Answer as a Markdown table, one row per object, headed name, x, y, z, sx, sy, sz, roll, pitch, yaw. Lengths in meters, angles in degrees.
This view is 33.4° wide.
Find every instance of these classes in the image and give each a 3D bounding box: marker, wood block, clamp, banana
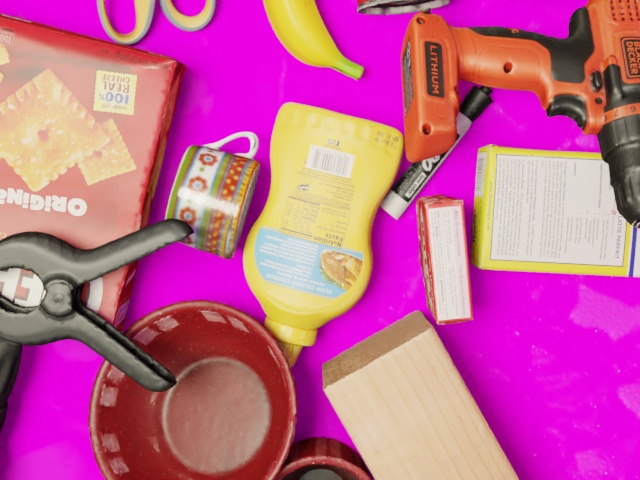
| name | x | y | z | sx | sy | sz | roll | pitch | yaw |
| --- | --- | --- | --- | --- | --- | --- | --- | --- | --- |
| marker | 0.089 | -0.068 | 0.806 | 0.020 | 0.020 | 0.121 | 38 | 93 | -3 |
| wood block | 0.090 | 0.167 | 0.789 | 0.090 | 0.091 | 0.206 | -30 | 94 | 1 |
| clamp | -0.170 | 0.047 | 0.735 | 0.171 | 0.039 | 0.120 | -1 | 91 | 3 |
| banana | -0.013 | -0.214 | 0.788 | 0.069 | 0.037 | 0.198 | -8 | 96 | -18 |

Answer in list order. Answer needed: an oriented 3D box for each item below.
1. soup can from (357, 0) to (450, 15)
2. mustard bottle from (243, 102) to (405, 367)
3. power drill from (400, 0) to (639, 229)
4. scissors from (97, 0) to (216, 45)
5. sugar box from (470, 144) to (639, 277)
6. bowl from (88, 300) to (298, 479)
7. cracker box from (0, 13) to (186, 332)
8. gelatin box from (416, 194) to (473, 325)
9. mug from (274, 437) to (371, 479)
| name | x | y | z | sx | sy | sz | roll | pitch | yaw |
| --- | --- | --- | --- | --- | --- | --- | --- | --- | --- |
| soup can | 0.056 | -0.219 | 0.770 | 0.068 | 0.068 | 0.102 | -5 | 94 | 0 |
| mustard bottle | -0.005 | 0.001 | 0.790 | 0.096 | 0.058 | 0.192 | 15 | 94 | 4 |
| power drill | 0.154 | -0.094 | 0.756 | 0.187 | 0.057 | 0.184 | 0 | 68 | -6 |
| scissors | -0.109 | -0.232 | 0.759 | 0.096 | 0.016 | 0.202 | 10 | 117 | -13 |
| sugar box | 0.205 | -0.020 | 0.799 | 0.176 | 0.048 | 0.093 | 4 | 94 | -4 |
| bowl | -0.086 | 0.127 | 0.786 | 0.162 | 0.055 | 0.162 | -4 | 76 | 16 |
| cracker box | -0.203 | -0.047 | 0.778 | 0.164 | 0.072 | 0.214 | 15 | 95 | -2 |
| gelatin box | 0.090 | 0.012 | 0.785 | 0.030 | 0.073 | 0.089 | -7 | 95 | 1 |
| mug | 0.010 | 0.202 | 0.795 | 0.117 | 0.081 | 0.093 | 31 | 93 | -3 |
